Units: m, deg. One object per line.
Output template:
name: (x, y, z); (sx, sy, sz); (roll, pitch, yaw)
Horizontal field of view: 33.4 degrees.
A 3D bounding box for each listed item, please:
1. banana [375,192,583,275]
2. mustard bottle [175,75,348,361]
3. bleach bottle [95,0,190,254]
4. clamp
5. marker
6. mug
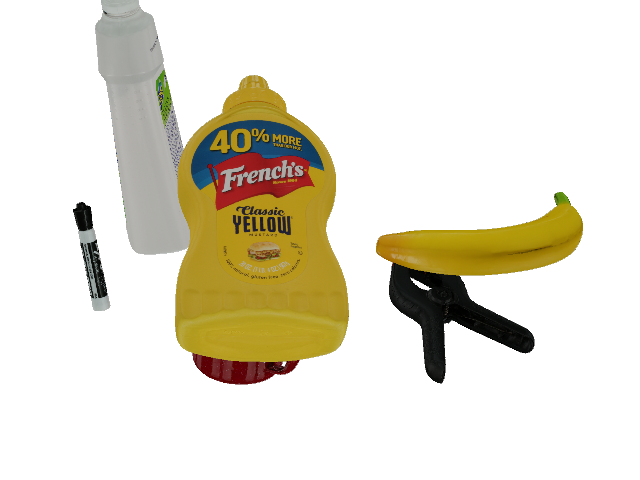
banana: (0.140, 0.002, 0.836); (0.197, 0.037, 0.070); (-12, 24, -30)
mustard bottle: (-0.037, -0.023, 0.639); (0.096, 0.191, 0.058); (0, -35, -7)
bleach bottle: (-0.160, -0.113, 0.963); (0.068, 0.251, 0.102); (-6, 37, -1)
clamp: (0.131, 0.067, 1.060); (0.120, 0.039, 0.171); (-4, 44, -24)
marker: (-0.245, 0.017, 1.141); (0.020, 0.121, 0.020); (-6, 20, 2)
mug: (-0.061, 0.076, 0.929); (0.117, 0.081, 0.093); (25, 31, 34)
